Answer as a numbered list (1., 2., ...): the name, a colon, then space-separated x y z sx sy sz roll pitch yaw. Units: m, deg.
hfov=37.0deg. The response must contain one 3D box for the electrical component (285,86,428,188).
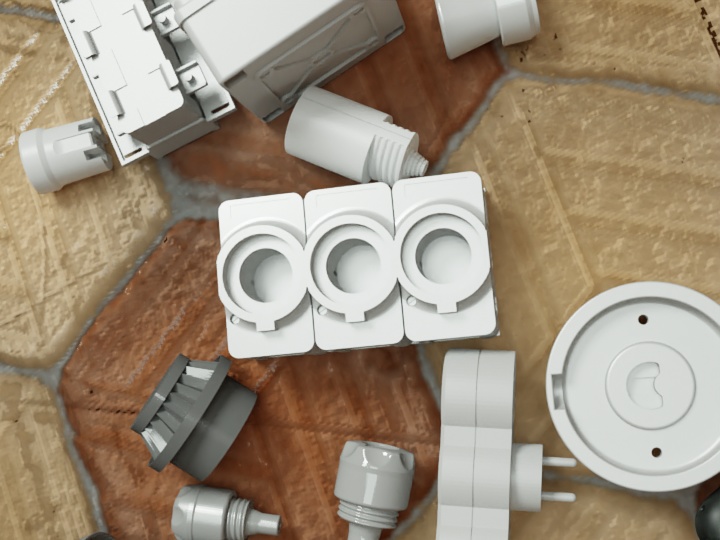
1. electrical component: 0.001 -0.074 0.632 0.081 0.043 0.043 23 88 12

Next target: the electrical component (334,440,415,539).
1. electrical component: 0.006 0.130 0.610 0.043 0.043 0.062 10 87 11

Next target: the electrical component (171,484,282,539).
1. electrical component: -0.077 0.145 0.627 0.061 0.035 0.035 6 85 8

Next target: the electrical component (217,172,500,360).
1. electrical component: 0.000 0.000 0.615 0.150 0.062 0.089 -6 83 9

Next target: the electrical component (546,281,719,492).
1. electrical component: 0.155 0.063 0.582 0.108 0.060 0.108 -1 84 9

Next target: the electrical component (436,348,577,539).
1. electrical component: 0.082 0.114 0.593 0.074 0.052 0.138 2 85 10

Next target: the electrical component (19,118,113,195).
1. electrical component: -0.182 -0.072 0.667 0.046 0.040 0.040 -16 81 2

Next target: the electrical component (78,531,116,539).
1. electrical component: -0.163 0.204 0.605 0.064 0.099 0.099 -20 81 14

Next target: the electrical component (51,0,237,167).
1. electrical component: -0.138 -0.136 0.654 0.079 0.063 0.121 -26 80 7

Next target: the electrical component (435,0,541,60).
1. electrical component: 0.074 -0.151 0.628 0.055 0.045 0.045 -12 82 8

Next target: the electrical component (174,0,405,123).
1. electrical component: -0.036 -0.143 0.614 0.109 0.109 0.056 -33 82 5
